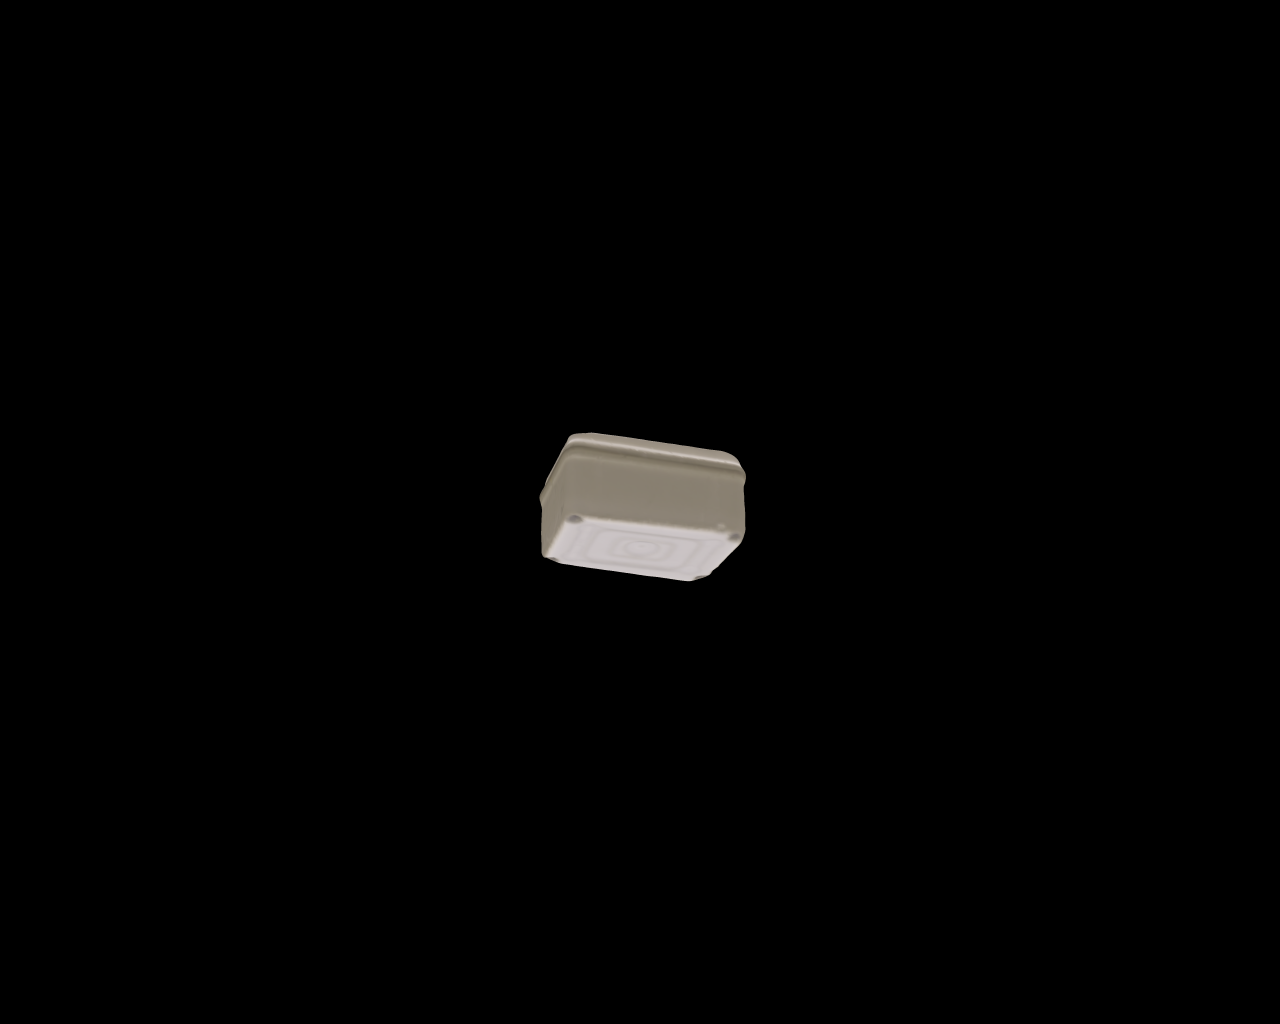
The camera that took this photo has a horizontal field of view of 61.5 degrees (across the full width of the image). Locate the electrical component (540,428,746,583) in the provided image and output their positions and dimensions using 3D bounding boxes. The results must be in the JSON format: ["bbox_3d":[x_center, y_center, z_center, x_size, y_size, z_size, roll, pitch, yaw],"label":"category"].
[{"bbox_3d":[0.001,-0.003,0.650,0.113,0.057,0.078,8,-28,-16],"label":"electrical component"}]
